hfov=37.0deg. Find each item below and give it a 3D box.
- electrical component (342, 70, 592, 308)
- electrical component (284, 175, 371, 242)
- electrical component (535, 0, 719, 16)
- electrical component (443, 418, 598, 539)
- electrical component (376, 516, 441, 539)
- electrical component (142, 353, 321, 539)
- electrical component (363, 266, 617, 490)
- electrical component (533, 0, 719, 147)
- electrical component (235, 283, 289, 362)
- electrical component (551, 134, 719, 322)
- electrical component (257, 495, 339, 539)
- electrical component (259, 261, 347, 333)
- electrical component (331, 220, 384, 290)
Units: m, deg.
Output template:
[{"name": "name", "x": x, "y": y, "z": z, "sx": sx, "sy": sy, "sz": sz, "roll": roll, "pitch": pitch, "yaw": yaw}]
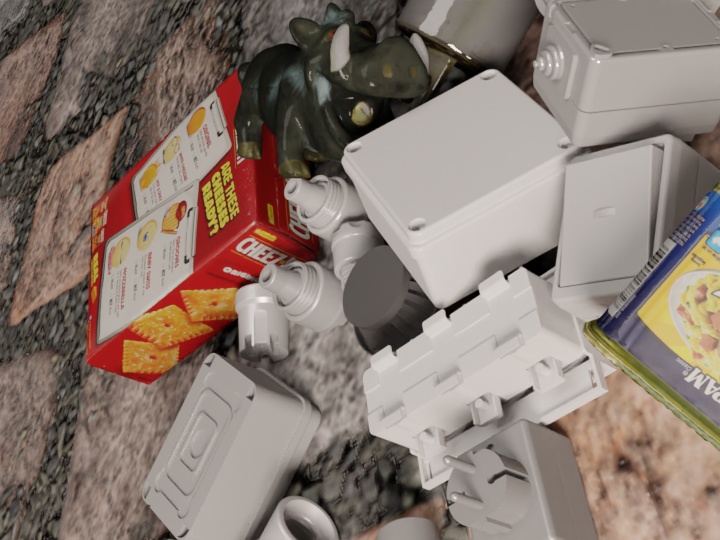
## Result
[{"name": "electrical component", "x": 0.061, "y": -0.048, "z": 0.602, "sx": 0.109, "sy": 0.056, "sz": 0.108, "roll": -29, "pitch": 40, "yaw": -5}, {"name": "electrical component", "x": -0.023, "y": -0.044, "z": 0.730, "sx": 0.043, "sy": 0.062, "sz": 0.043, "roll": -28, "pitch": 49, "yaw": 38}, {"name": "electrical component", "x": 0.147, "y": -0.172, "z": 0.602, "sx": 0.108, "sy": 0.060, "sz": 0.108, "roll": -28, "pitch": 49, "yaw": 38}, {"name": "electrical component", "x": 0.068, "y": 0.108, "z": 0.516, "sx": 0.047, "sy": 0.077, "sz": 0.065, "roll": -37, "pitch": 44, "yaw": 31}, {"name": "electrical component", "x": 0.029, "y": 0.163, "z": 0.563, "sx": 0.044, "sy": 0.044, "sz": 0.065, "roll": -42, "pitch": 37, "yaw": 27}, {"name": "electrical component", "x": -0.085, "y": 0.122, "z": 0.712, "sx": 0.078, "sy": 0.057, "sz": 0.113, "roll": 26, "pitch": 90, "yaw": 54}, {"name": "electrical component", "x": 0.063, "y": 0.053, "z": 0.567, "sx": 0.121, "sy": 0.063, "sz": 0.078, "roll": -37, "pitch": 44, "yaw": 32}, {"name": "electrical component", "x": 0.131, "y": -0.100, "z": 0.545, "sx": 0.061, "sy": 0.096, "sz": 0.061, "roll": -110, "pitch": 18, "yaw": -45}, {"name": "electrical component", "x": -0.068, "y": 0.038, "z": 0.758, "sx": 0.040, "sy": 0.040, "sz": 0.046, "roll": -27, "pitch": 55, "yaw": 39}, {"name": "electrical component", "x": 0.133, "y": -0.010, "z": 0.521, "sx": 0.062, "sy": 0.061, "sz": 0.096, "roll": -11, "pitch": 61, "yaw": 48}, {"name": "electrical component", "x": -0.049, "y": 0.174, "z": 0.652, "sx": 0.065, "sy": 0.044, "sz": 0.044, "roll": -51, "pitch": 38, "yaw": 25}, {"name": "electrical component", "x": -0.038, "y": 0.014, "z": 0.715, "sx": 0.043, "sy": 0.062, "sz": 0.043, "roll": -29, "pitch": 49, "yaw": 39}, {"name": "electrical component", "x": 0.000, "y": 0.000, "z": 0.701, "sx": 0.035, "sy": 0.035, "sz": 0.061, "roll": -31, "pitch": 50, "yaw": 36}]
